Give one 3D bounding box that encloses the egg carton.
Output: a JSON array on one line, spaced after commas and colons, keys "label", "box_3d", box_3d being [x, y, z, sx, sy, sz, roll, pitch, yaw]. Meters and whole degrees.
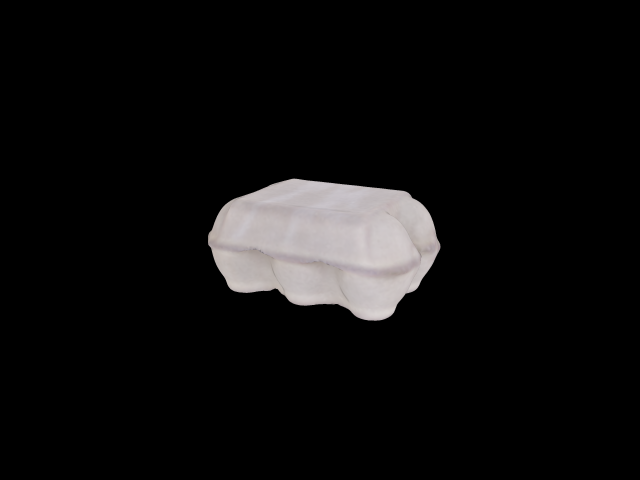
[{"label": "egg carton", "box_3d": [0.004, 0.001, 0.400, 0.150, 0.069, 0.107, 8, 19, 25]}]
